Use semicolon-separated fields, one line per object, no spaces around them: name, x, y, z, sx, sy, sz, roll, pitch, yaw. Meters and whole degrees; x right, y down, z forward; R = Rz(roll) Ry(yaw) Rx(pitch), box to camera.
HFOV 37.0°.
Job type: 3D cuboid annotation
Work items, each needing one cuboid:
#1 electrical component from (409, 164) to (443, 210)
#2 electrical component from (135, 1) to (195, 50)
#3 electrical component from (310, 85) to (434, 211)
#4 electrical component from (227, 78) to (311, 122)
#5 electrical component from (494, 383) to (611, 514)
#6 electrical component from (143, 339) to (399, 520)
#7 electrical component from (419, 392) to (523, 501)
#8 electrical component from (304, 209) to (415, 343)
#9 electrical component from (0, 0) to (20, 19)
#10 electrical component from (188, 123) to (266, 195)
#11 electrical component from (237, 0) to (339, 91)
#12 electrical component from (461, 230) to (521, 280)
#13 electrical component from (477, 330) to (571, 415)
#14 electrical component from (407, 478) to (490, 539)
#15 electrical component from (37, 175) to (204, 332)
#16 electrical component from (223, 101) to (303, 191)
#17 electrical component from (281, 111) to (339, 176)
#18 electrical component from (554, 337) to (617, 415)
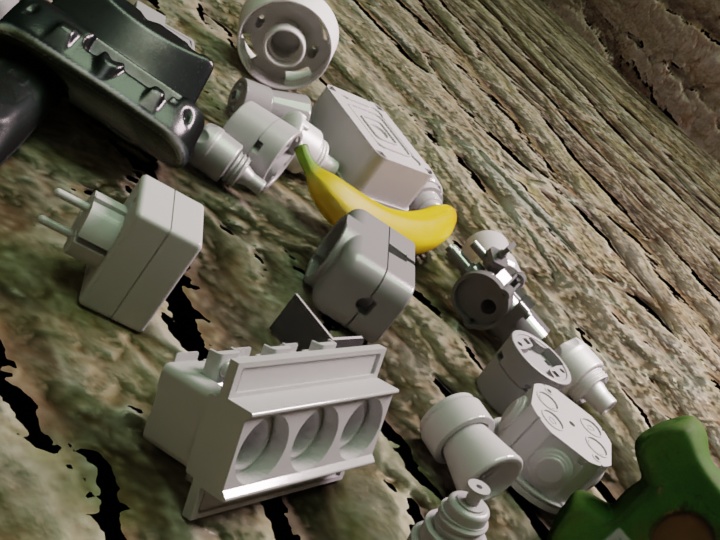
electrical component;0.058;-0.068;0.995;0.040;0.040;0.078;22;27;-34
electrical component;-0.159;-0.150;0.798;0.062;0.061;0.096;27;25;-26
electrical component;0.001;-0.102;0.953;0.078;0.057;0.113;14;32;-44
electrical component;-0.080;-0.139;0.924;0.065;0.044;0.044;16;30;-32
electrical component;0.127;0.120;0.725;0.080;0.051;0.080;32;23;-15
electrical component;-0.044;0.072;0.541;0.063;0.078;0.121;26;14;31
electrical component;0.068;0.109;0.664;0.045;0.045;0.055;14;32;-45
electrical component;0.000;0.000;0.760;0.059;0.053;0.095;33;23;-12
electrical component;-0.258;-0.187;0.730;0.055;0.055;0.047;38;26;-2
electrical component;-0.096;-0.078;0.791;0.061;0.035;0.035;37;22;-9
electrical component;-0.070;-0.223;1.029;0.099;0.099;0.064;31;29;-16
electrical component;0.116;-0.003;0.952;0.045;0.045;0.055;28;25;-24
electrical component;0.120;0.080;0.795;0.055;0.047;0.055;32;23;-15
electrical component;0.044;0.139;0.539;0.040;0.078;0.040;19;22;-8
electrical component;-0.133;-0.017;0.577;0.077;0.065;0.047;29;24;-22
electrical component;-0.079;-0.097;0.827;0.047;0.055;0.055;36;22;5
electrical component;-0.046;-0.099;0.895;0.062;0.048;0.048;33;22;-31
electrical component;0.182;0.090;0.877;0.062;0.043;0.043;50;25;24
